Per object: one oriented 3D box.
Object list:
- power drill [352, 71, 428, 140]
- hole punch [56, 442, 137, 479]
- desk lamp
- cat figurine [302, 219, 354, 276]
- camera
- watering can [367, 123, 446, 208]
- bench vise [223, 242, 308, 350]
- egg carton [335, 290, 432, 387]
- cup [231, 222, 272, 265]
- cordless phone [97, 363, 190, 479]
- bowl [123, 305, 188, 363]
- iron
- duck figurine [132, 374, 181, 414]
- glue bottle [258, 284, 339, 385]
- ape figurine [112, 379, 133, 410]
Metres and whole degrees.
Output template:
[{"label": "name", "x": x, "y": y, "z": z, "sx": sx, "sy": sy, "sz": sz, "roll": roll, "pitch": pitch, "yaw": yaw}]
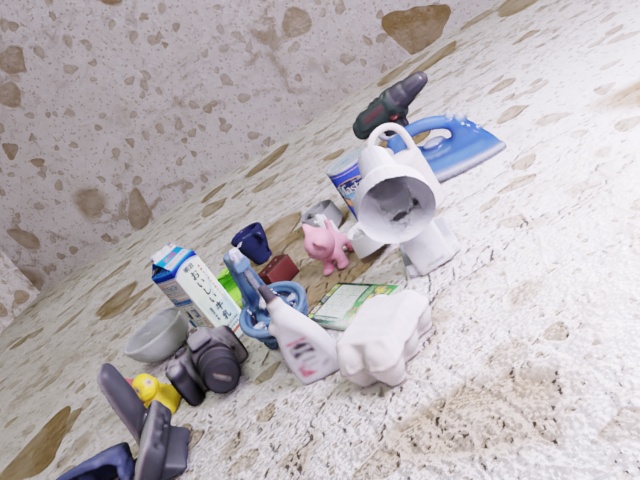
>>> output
[{"label": "power drill", "x": 0.199, "y": -0.269, "z": 1.369, "sx": 0.229, "sy": 0.209, "sz": 0.076, "roll": -20, "pitch": 24, "yaw": 37}, {"label": "hole punch", "x": -0.363, "y": 0.376, "z": 0.926, "sx": 0.108, "sy": 0.091, "sz": 0.101, "roll": -31, "pitch": 19, "yaw": 11}, {"label": "desk lamp", "x": 0.132, "y": -0.046, "z": 0.930, "sx": 0.118, "sy": 0.214, "sz": 0.203, "roll": -31, "pitch": 19, "yaw": 11}, {"label": "cat figurine", "x": 0.011, "y": 0.004, "z": 1.162, "sx": 0.067, "sy": 0.118, "sz": 0.128, "roll": -24, "pitch": 22, "yaw": 29}, {"label": "camera", "x": -0.202, "y": 0.222, "z": 1.015, "sx": 0.143, "sy": 0.101, "sz": 0.136, "roll": -38, "pitch": 19, "yaw": -10}, {"label": "watering can", "x": 0.160, "y": -0.144, "z": 1.152, "sx": 0.101, "sy": 0.194, "sz": 0.172, "roll": -42, "pitch": 20, "yaw": -20}, {"label": "bench vise", "x": -0.111, "y": 0.104, "z": 0.962, "sx": 0.206, "sy": 0.220, "sz": 0.122, "roll": -11, "pitch": 30, "yaw": 49}, {"label": "egg carton", "x": 0.089, "y": 0.133, "z": 0.790, "sx": 0.107, "sy": 0.069, "sz": 0.150, "roll": -16, "pitch": 26, "yaw": 43}, {"label": "cup", "x": -0.159, "y": 0.014, "z": 1.462, "sx": 0.092, "sy": 0.095, "sz": 0.117, "roll": -46, "pitch": 22, "yaw": -30}, {"label": "cordless phone", "x": -0.290, "y": 0.285, "z": 0.878, "sx": 0.094, "sy": 0.185, "sz": 0.147, "roll": -36, "pitch": 19, "yaw": -4}, {"label": "bowl", "x": -0.361, "y": 0.227, "z": 1.313, "sx": 0.167, "sy": 0.075, "sz": 0.167, "roll": -31, "pitch": 19, "yaw": 12}, {"label": "iron", "x": 0.254, "y": -0.211, "z": 1.240, "sx": 0.257, "sy": 0.142, "sz": 0.119, "roll": -21, "pitch": 23, "yaw": 35}, {"label": "duck figurine", "x": -0.316, "y": 0.286, "z": 1.075, "sx": 0.077, "sy": 0.086, "sz": 0.104, "roll": -38, "pitch": 19, "yaw": -10}, {"label": "glue bottle", "x": -0.039, "y": 0.134, "z": 0.843, "sx": 0.078, "sy": 0.173, "sz": 0.037, "roll": -30, "pitch": 20, "yaw": 14}, {"label": "ape figurine", "x": -0.394, "y": 0.305, "z": 1.152, "sx": 0.076, "sy": 0.092, "sz": 0.078, "roll": -13, "pitch": 29, "yaw": 48}]
